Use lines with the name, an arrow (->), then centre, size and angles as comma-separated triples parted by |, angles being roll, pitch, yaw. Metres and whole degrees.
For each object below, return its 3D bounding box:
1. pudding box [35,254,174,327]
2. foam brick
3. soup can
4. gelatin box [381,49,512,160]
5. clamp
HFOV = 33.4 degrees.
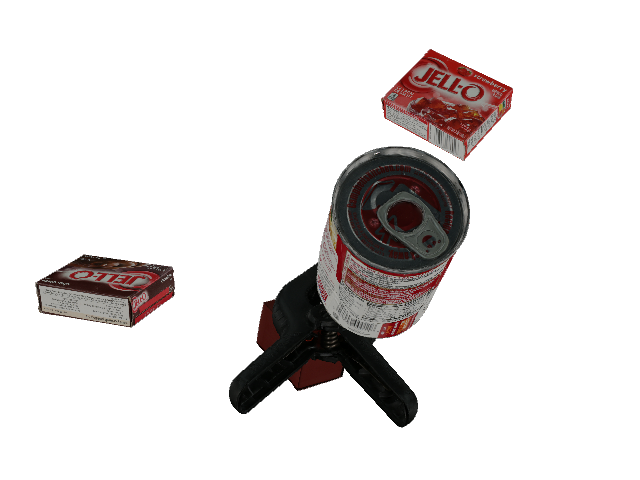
pudding box -> -0.220, 0.051, 1.097 | 0.114, 0.039, 0.090 | 5, 19, 21
foam brick -> -0.016, 0.092, 0.994 | 0.052, 0.051, 0.078 | -13, 38, -31
soup can -> 0.035, 0.005, 0.560 | 0.068, 0.068, 0.102 | 0, -24, -5
gelatin box -> 0.109, -0.120, 0.926 | 0.089, 0.073, 0.030 | 32, -26, 25
clamp -> 0.014, 0.070, 0.739 | 0.120, 0.039, 0.171 | 14, 34, 4
